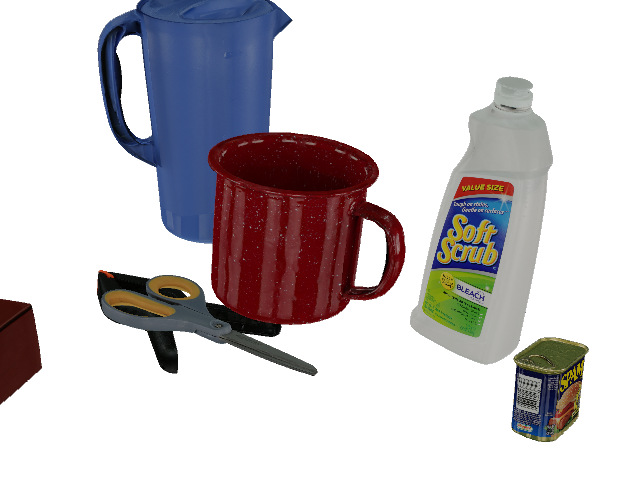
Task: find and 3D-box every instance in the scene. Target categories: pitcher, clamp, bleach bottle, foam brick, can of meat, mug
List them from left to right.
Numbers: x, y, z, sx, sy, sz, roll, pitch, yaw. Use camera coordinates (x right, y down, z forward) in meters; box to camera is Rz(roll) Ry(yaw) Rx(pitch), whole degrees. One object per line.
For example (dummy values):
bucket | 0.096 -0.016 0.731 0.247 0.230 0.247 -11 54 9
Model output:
foam brick | -0.233 0.079 0.714 0.053 0.051 0.078 8 29 23
clamp | -0.169 0.079 1.121 0.210 0.036 0.164 19 21 28
pitcher | -0.121 -0.123 1.065 0.149 0.243 0.144 14 30 24
mug | -0.007 -0.003 0.586 0.117 0.081 0.093 17 27 22
bleach bottle | 0.142 -0.021 0.922 0.103 0.251 0.067 27 36 35
can of meat | 0.247 0.161 1.156 0.058 0.084 0.101 11 17 31

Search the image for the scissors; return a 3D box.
scissors | -0.084 0.066 0.890 0.202 0.016 0.096 12 25 15
